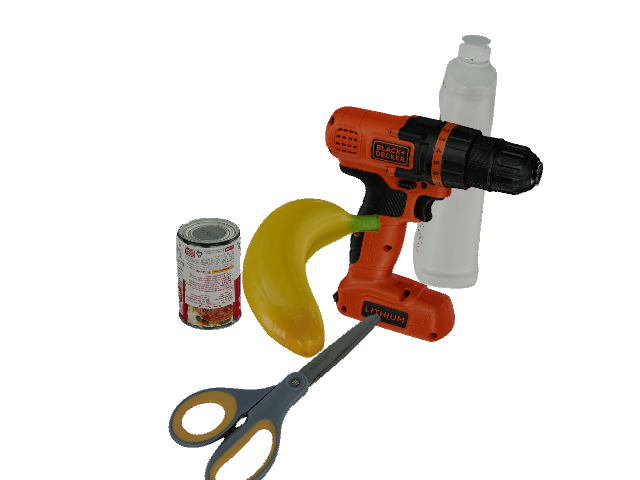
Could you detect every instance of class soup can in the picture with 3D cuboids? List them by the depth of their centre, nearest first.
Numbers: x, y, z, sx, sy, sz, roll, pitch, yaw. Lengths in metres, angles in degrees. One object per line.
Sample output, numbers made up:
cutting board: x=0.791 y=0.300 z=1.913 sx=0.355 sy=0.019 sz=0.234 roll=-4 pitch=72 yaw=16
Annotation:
soup can: x=-0.119 y=0.035 z=1.142 sx=0.068 sy=0.102 sz=0.068 roll=1 pitch=25 yaw=-1

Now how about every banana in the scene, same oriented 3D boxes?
banana: x=-0.012 y=0.012 z=0.648 sx=0.070 sy=0.037 sz=0.197 roll=4 pitch=24 yaw=12

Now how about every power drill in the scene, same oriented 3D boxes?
power drill: x=0.087 y=-0.012 z=0.902 sx=0.185 sy=0.188 sz=0.057 roll=16 pitch=25 yaw=24

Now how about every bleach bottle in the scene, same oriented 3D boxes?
bleach bottle: x=0.141 y=-0.082 z=1.087 sx=0.068 sy=0.251 sz=0.102 roll=4 pitch=30 yaw=-2

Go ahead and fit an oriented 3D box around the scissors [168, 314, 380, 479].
scissors: x=-0.040 y=0.111 z=0.837 sx=0.096 sy=0.201 sz=0.016 roll=26 pitch=-35 yaw=15
